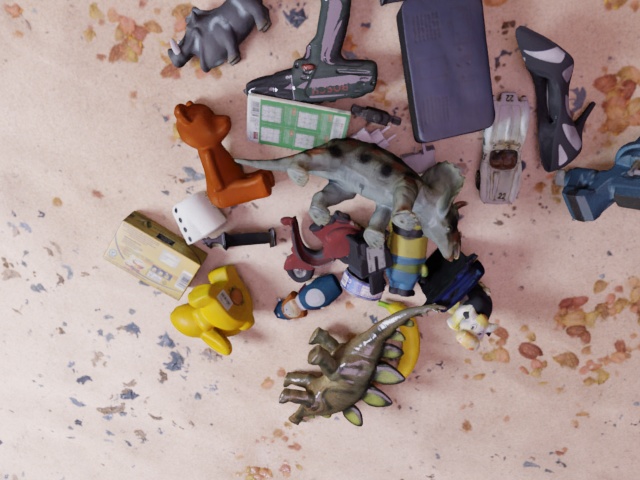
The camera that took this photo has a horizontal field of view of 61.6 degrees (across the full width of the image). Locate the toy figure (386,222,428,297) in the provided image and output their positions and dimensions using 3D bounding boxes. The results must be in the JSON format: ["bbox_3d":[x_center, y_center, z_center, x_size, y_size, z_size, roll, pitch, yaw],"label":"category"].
[{"bbox_3d":[0.167,0.019,1.008,0.082,0.089,0.180,7,100,-6],"label":"toy figure"}]

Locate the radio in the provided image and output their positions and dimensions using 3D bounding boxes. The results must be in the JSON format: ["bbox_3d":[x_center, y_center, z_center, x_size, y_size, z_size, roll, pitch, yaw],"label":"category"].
[{"bbox_3d":[0.209,-0.283,0.892,0.131,0.073,0.229,-9,100,5],"label":"radio"}]

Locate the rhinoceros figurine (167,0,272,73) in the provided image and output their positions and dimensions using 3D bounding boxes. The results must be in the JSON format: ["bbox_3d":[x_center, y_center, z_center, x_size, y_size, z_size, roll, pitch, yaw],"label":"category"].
[{"bbox_3d":[-0.171,-0.350,0.903,0.190,0.073,0.112,-35,106,14],"label":"rhinoceros figurine"}]

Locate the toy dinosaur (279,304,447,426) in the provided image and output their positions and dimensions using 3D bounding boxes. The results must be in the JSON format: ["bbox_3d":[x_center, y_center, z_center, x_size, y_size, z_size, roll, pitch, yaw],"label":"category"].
[{"bbox_3d":[0.061,0.258,1.081,0.198,0.105,0.471,27,125,-10],"label":"toy dinosaur"}]

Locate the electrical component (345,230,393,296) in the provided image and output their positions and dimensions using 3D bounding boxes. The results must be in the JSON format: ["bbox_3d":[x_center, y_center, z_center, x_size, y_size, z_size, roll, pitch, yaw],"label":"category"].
[{"bbox_3d":[0.093,0.038,0.983,0.075,0.048,0.119,-23,121,-19],"label":"electrical component"}]

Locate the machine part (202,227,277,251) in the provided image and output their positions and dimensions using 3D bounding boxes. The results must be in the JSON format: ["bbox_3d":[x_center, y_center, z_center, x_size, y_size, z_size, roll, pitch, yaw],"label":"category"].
[{"bbox_3d":[-0.153,0.000,1.036,0.139,0.084,0.039,-4,79,-5],"label":"machine part"}]

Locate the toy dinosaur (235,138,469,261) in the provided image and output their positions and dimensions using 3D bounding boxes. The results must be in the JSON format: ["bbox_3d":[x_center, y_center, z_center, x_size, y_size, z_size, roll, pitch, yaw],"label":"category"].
[{"bbox_3d":[0.077,-0.104,0.902,0.405,0.192,0.131,30,138,8],"label":"toy dinosaur"}]

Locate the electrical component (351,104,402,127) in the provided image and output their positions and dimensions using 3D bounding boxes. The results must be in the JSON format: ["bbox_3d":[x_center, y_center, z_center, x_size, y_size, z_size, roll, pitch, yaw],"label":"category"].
[{"bbox_3d":[0.100,-0.218,0.944,0.094,0.063,0.021,16,109,-4],"label":"electrical component"}]

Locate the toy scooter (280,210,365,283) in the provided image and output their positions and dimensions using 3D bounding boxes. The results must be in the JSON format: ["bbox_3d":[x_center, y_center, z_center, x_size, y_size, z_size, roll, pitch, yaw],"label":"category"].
[{"bbox_3d":[-0.002,-0.003,1.023,0.184,0.075,0.135,-24,110,15],"label":"toy scooter"}]

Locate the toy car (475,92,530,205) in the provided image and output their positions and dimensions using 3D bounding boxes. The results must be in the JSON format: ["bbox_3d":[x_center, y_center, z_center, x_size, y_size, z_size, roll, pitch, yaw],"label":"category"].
[{"bbox_3d":[0.326,-0.161,0.960,0.074,0.056,0.201,1,111,2],"label":"toy car"}]

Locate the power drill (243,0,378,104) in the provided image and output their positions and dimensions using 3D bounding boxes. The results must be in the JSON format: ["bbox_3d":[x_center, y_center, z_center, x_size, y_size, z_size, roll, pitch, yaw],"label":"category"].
[{"bbox_3d":[-0.015,-0.330,0.901,0.232,0.086,0.207,4,106,1],"label":"power drill"}]

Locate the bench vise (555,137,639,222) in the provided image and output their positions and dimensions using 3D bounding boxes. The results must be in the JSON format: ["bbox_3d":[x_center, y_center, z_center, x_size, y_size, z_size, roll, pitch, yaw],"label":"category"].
[{"bbox_3d":[0.537,-0.126,0.922,0.240,0.224,0.128,-46,110,-14],"label":"bench vise"}]

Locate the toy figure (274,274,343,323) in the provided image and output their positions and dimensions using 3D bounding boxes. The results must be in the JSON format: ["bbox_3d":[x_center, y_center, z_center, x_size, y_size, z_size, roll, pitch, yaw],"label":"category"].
[{"bbox_3d":[-0.030,0.120,1.081,0.154,0.057,0.064,-29,68,14],"label":"toy figure"}]

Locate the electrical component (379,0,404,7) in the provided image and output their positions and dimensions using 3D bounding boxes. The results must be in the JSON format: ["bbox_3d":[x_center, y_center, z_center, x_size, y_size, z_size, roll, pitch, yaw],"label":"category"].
[{"bbox_3d":[0.153,-0.445,0.851,0.134,0.058,0.114,-9,98,7],"label":"electrical component"}]

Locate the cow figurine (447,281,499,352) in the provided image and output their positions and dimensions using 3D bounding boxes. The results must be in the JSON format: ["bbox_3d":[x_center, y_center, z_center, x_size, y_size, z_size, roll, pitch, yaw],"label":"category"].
[{"bbox_3d":[0.294,0.142,1.014,0.068,0.167,0.098,38,109,-6],"label":"cow figurine"}]

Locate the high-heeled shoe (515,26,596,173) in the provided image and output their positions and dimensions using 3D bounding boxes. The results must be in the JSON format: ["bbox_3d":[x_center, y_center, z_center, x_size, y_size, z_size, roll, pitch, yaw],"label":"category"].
[{"bbox_3d":[0.372,-0.230,0.909,0.248,0.086,0.145,34,96,-23],"label":"high-heeled shoe"}]

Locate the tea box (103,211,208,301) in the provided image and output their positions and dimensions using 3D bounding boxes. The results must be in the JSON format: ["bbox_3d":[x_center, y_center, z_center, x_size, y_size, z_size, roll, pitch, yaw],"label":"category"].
[{"bbox_3d":[-0.320,0.031,1.051,0.169,0.068,0.098,34,107,-9],"label":"tea box"}]

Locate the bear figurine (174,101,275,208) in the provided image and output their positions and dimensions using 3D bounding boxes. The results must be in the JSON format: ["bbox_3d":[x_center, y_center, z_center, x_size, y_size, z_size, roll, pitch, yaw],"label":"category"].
[{"bbox_3d":[-0.170,-0.161,0.952,0.132,0.120,0.195,-15,104,4],"label":"bear figurine"}]

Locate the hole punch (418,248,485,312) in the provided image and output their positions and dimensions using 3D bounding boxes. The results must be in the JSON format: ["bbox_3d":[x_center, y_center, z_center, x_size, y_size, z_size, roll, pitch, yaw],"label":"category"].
[{"bbox_3d":[0.257,0.077,1.024,0.092,0.116,0.142,37,108,-19],"label":"hole punch"}]

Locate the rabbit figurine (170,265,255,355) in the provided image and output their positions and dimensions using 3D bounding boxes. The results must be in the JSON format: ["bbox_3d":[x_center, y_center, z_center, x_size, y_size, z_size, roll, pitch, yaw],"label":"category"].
[{"bbox_3d":[-0.220,0.148,1.084,0.173,0.122,0.162,-24,117,25],"label":"rabbit figurine"}]
